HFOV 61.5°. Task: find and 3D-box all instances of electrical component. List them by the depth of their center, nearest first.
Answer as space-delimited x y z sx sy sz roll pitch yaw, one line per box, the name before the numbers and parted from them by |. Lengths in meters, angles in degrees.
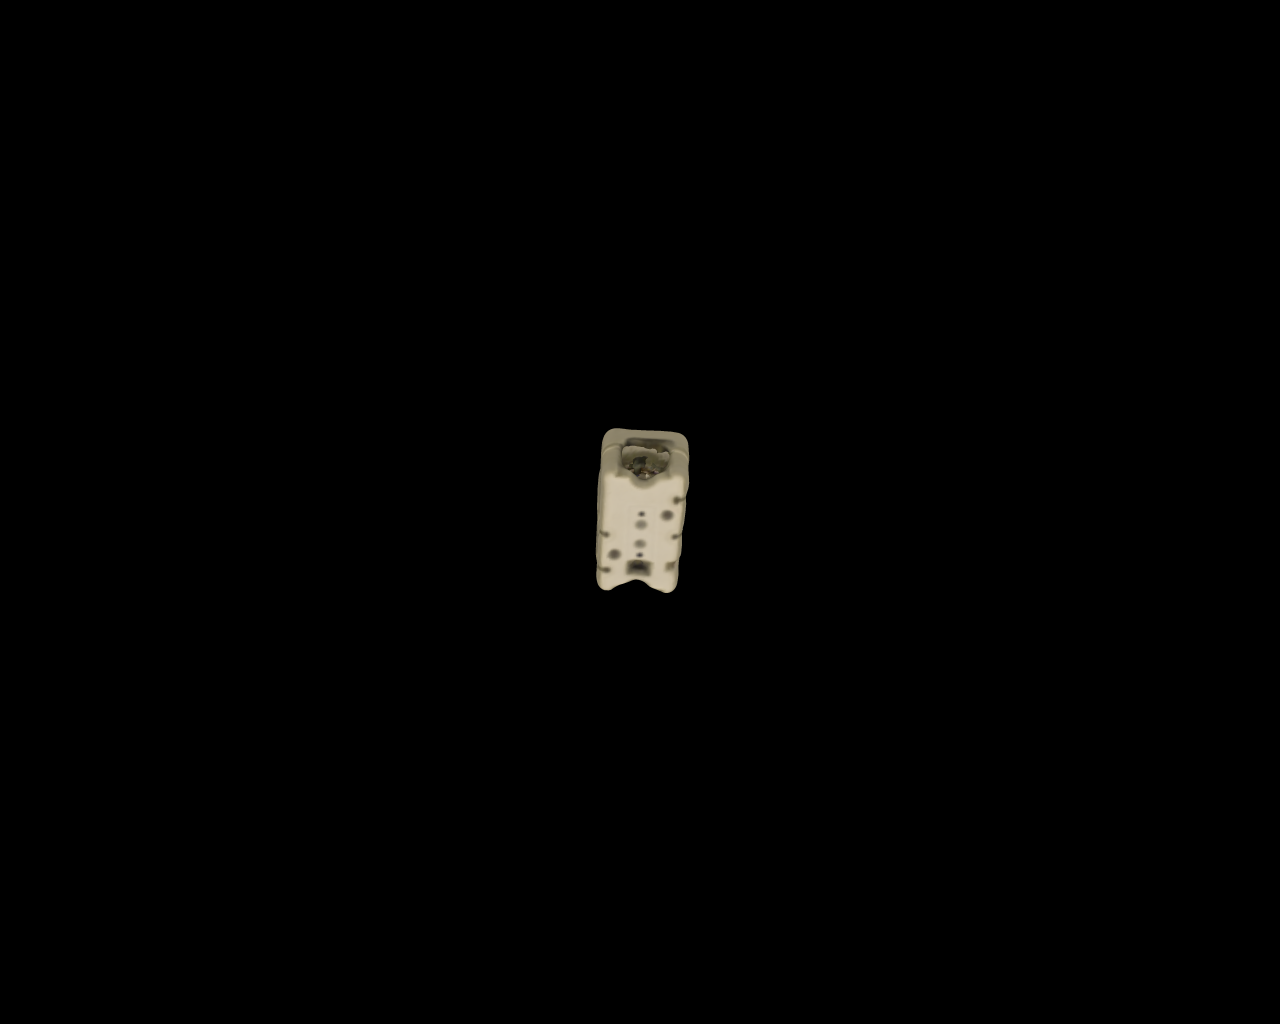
electrical component | 0.001 -0.003 0.650 0.050 0.089 0.056 3 36 -2
